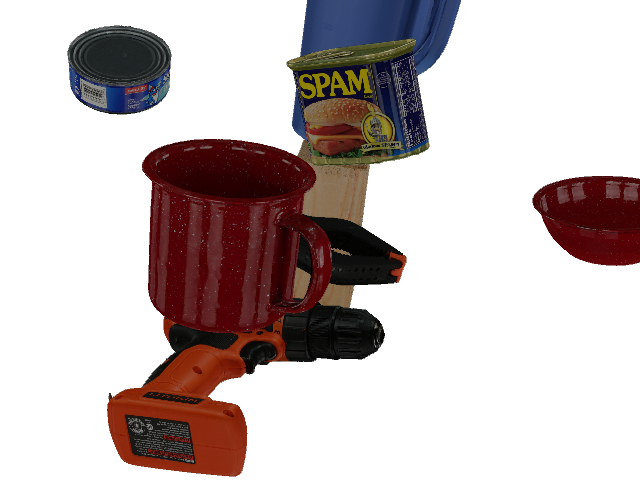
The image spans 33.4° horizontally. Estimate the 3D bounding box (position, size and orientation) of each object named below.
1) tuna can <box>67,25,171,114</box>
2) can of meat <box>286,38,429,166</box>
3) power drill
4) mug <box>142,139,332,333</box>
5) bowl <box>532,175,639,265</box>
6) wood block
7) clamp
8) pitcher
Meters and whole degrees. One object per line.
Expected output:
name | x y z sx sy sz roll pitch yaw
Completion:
tuna can | -0.170 -0.144 0.903 0.086 0.034 0.086 5 43 -5
can of meat | 0.030 -0.105 0.824 0.102 0.084 0.057 2 21 39
power drill | -0.059 0.100 0.803 0.185 0.057 0.187 1 24 20
mug | -0.043 0.001 0.580 0.117 0.081 0.093 21 28 29
bowl | 0.302 -0.017 1.110 0.162 0.055 0.162 -3 23 1
wood block | 0.007 -0.016 1.374 0.090 0.206 0.090 8 25 3
clamp | -0.020 0.005 1.075 0.210 0.036 0.164 20 34 6
pitcher | 0.052 -0.206 0.999 0.145 0.243 0.149 11 17 2
